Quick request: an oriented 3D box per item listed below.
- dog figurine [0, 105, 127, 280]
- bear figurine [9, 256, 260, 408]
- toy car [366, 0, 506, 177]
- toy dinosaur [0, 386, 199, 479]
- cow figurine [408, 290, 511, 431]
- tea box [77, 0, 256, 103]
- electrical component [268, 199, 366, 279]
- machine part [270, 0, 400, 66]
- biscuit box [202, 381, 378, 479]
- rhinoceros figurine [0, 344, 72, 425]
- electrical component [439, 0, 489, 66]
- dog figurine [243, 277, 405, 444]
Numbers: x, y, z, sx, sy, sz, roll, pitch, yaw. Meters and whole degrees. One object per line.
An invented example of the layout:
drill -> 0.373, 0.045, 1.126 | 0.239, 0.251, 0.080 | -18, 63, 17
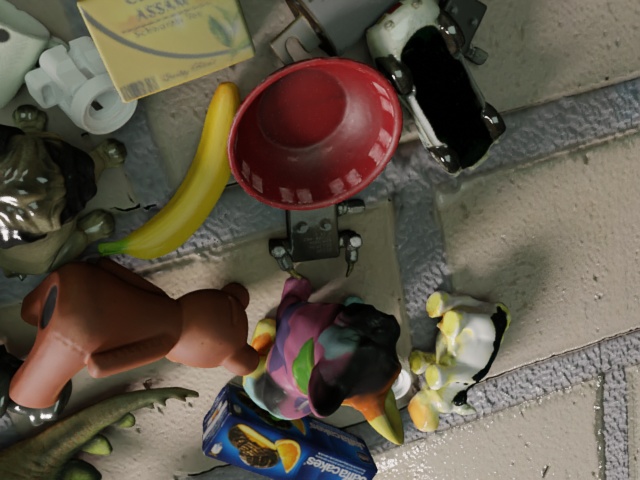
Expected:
dog figurine -> -0.235, -0.015, 0.421 | 0.121, 0.191, 0.172 | 11, 107, -16
bear figurine -> -0.165, 0.086, 0.510 | 0.195, 0.120, 0.132 | 19, 132, -41
toy car -> 0.115, -0.137, 0.510 | 0.073, 0.056, 0.201 | -40, 132, 6
toy dinosaur -> -0.346, 0.279, 0.551 | 0.471, 0.105, 0.198 | -40, 119, 2
cow figurine -> 0.161, 0.146, 0.631 | 0.098, 0.068, 0.167 | 6, 109, -20
tea box -> -0.110, -0.158, 0.410 | 0.098, 0.170, 0.068 | -22, 113, -6
electrical component -> -0.002, -0.002, 0.553 | 0.102, 0.045, 0.078 | -1, 110, -12
machine part -> 0.053, -0.243, 0.466 | 0.243, 0.079, 0.079 | -40, 112, 4
biscuit box -> -0.033, 0.238, 0.621 | 0.202, 0.059, 0.062 | 28, 100, -20
rhinoceros figurine -> -0.332, 0.131, 0.497 | 0.190, 0.112, 0.073 | 11, 78, -2
electrical component -> 0.131, -0.211, 0.523 | 0.094, 0.021, 0.063 | 22, 102, -18
dog figurine -> 0.001, 0.129, 0.508 | 0.108, 0.219, 0.191 | 28, 100, -16
